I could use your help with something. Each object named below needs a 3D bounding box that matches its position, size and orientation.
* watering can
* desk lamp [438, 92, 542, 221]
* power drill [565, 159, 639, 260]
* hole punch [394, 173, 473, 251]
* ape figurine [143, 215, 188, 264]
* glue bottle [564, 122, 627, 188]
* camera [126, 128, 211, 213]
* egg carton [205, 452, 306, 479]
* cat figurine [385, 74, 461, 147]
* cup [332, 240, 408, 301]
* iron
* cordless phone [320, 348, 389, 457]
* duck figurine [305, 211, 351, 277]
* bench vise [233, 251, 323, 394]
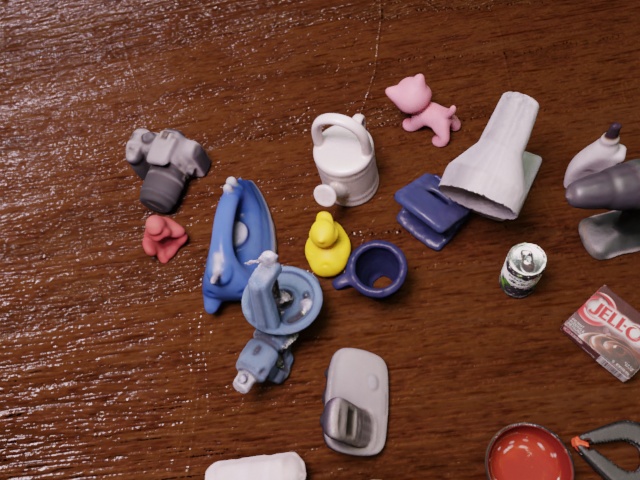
[{"bbox_3d":[0.040,-0.133,0.932,0.101,0.194,0.173,-6,66,8],"label":"watering can"},{"bbox_3d":[0.268,-0.110,0.871,0.117,0.214,0.203,23,72,19],"label":"desk lamp"},{"bbox_3d":[0.444,-0.048,0.816,0.229,0.209,0.075,-16,65,3],"label":"power drill"},{"bbox_3d":[0.184,-0.057,0.931,0.108,0.091,0.101,40,78,23],"label":"hole punch"},{"bbox_3d":[-0.274,-0.012,0.991,0.077,0.092,0.076,-10,65,6],"label":"ape figurine"},{"bbox_3d":[0.428,-0.125,0.872,0.078,0.173,0.037,13,70,16],"label":"glue bottle"},{"bbox_3d":[-0.293,-0.128,1.040,0.143,0.101,0.137,12,69,15],"label":"camera"},{"bbox_3d":[-0.089,0.362,0.807,0.150,0.069,0.107,-10,65,5],"label":"egg carton"},{"bbox_3d":[0.181,-0.236,0.995,0.127,0.118,0.067,29,74,20],"label":"cat figurine"},{"bbox_3d":[0.080,0.063,0.894,0.117,0.095,0.091,-21,65,0],"label":"cup"},{"bbox_3d":[-0.142,-0.014,0.941,0.118,0.142,0.258,-3,66,9],"label":"iron"},{"bbox_3d":[0.042,0.215,0.784,0.094,0.185,0.147,-2,66,10],"label":"cordless phone"},{"bbox_3d":[0.009,0.003,0.938,0.077,0.086,0.104,-3,66,9],"label":"duck figurine"},{"bbox_3d":[-0.064,0.116,0.827,0.121,0.220,0.207,2,67,11],"label":"bench vise"}]
